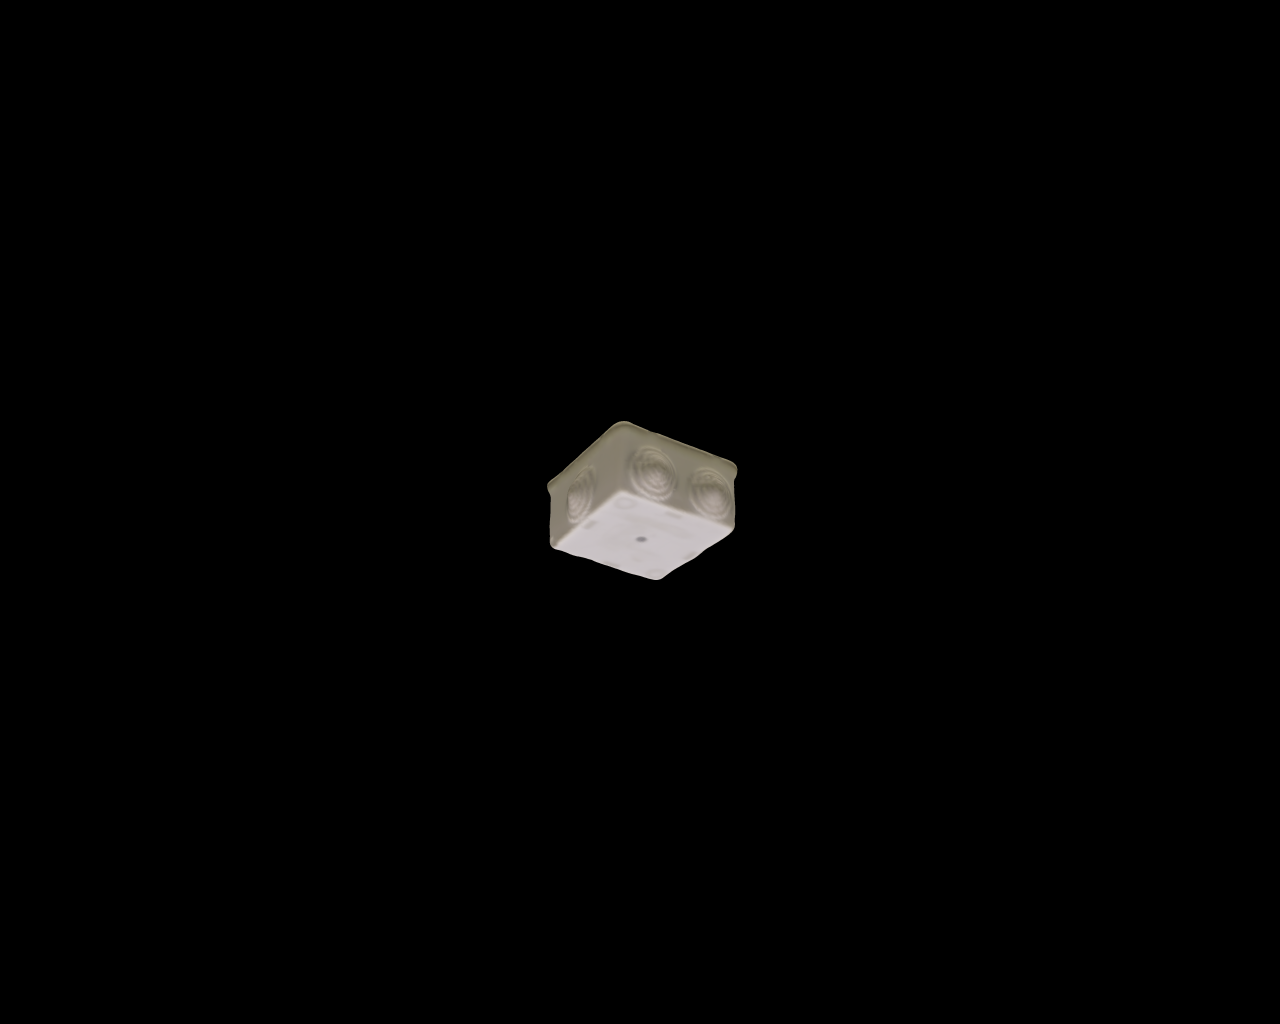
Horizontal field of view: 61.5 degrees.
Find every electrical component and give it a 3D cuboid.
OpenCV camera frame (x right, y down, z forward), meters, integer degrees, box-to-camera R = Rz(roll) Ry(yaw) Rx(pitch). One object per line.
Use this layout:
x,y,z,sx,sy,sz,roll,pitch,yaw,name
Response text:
0.001,-0.003,0.650,0.100,0.048,0.099,19,-36,-29,electrical component
